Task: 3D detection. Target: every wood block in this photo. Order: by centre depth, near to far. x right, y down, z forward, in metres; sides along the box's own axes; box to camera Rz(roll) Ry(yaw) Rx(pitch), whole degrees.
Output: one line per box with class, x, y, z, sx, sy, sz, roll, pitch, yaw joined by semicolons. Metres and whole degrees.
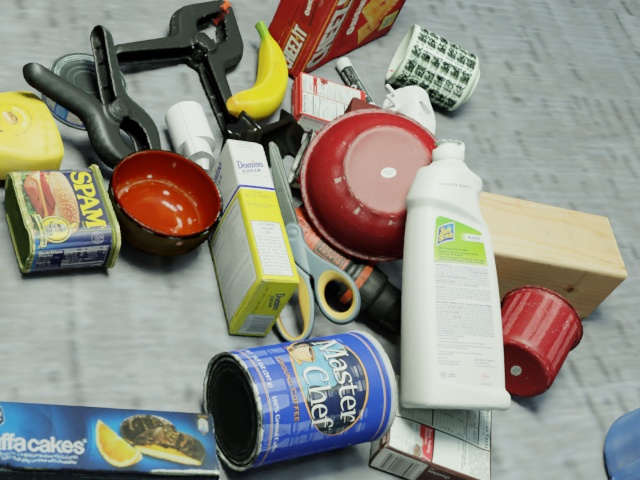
wood block;0.222;0.016;1.189;0.205;0.091;0.090;11;48;-21

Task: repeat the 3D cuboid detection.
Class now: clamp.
clamp;-0.210;-0.136;1.080;0.171;0.039;0.120;52;49;-19
clamp;-0.133;-0.210;1.233;0.164;0.036;0.209;37;40;-7

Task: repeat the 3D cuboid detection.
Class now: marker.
marker;0.052;-0.178;1.320;0.020;0.020;0.121;-7;56;-33

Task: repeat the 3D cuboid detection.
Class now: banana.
banana;-0.069;-0.179;1.225;0.069;0.037;0.197;41;31;-22

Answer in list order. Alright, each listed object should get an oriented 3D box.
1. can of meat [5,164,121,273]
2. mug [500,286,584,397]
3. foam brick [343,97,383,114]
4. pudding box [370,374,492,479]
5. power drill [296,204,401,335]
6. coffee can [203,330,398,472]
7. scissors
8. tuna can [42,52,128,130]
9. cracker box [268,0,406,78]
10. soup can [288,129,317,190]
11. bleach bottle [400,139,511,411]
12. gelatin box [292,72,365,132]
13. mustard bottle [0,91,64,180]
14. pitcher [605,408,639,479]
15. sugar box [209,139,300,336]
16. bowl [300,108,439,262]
can of meat;-0.241;-0.020;0.991;0.083;0.058;0.102;-5;54;-29
mug;0.205;0.106;1.111;0.117;0.093;0.081;14;42;27
foam brick;0.043;-0.113;1.215;0.053;0.078;0.051;21;46;-11
pudding box;0.107;0.186;1.012;0.113;0.039;0.090;23;43;-12
power drill;0.065;-0.017;1.105;0.184;0.057;0.187;38;72;-4
coffee can;-0.018;0.139;0.938;0.140;0.103;0.103;-6;55;-33
scissors;-0.007;0.001;1.043;0.096;0.016;0.202;0;82;12
tuna can;-0.247;-0.158;1.126;0.086;0.034;0.086;15;46;-16
cracker box;0.039;-0.307;1.324;0.072;0.164;0.213;42;44;13
soup can;0.023;-0.071;1.174;0.102;0.069;0.068;23;44;-9
bleach bottle;0.126;0.032;1.000;0.102;0.068;0.251;7;79;-26
gelatin box;0.010;-0.155;1.269;0.089;0.030;0.073;15;48;-17
mustard bottle;-0.345;-0.091;0.995;0.191;0.058;0.096;-11;57;-35
pitcher;0.388;0.185;1.020;0.145;0.243;0.149;26;50;-8
sugar box;-0.071;-0.003;1.043;0.048;0.093;0.176;7;49;-25
bowl;0.063;-0.062;1.057;0.162;0.055;0.162;2;78;-8
